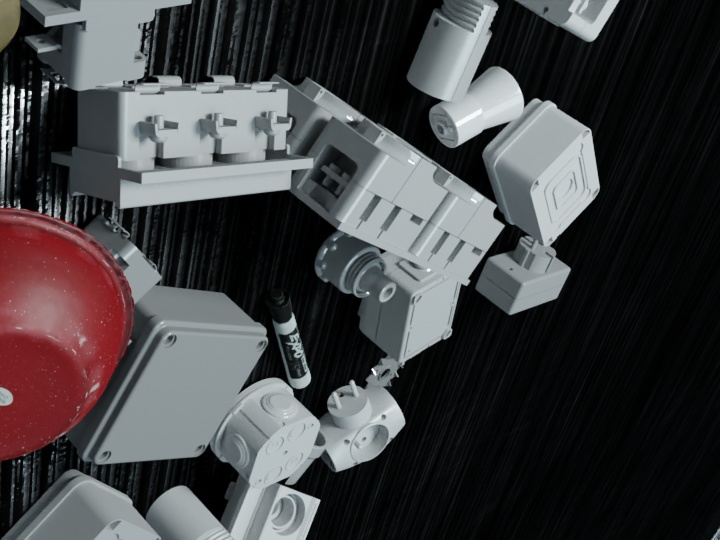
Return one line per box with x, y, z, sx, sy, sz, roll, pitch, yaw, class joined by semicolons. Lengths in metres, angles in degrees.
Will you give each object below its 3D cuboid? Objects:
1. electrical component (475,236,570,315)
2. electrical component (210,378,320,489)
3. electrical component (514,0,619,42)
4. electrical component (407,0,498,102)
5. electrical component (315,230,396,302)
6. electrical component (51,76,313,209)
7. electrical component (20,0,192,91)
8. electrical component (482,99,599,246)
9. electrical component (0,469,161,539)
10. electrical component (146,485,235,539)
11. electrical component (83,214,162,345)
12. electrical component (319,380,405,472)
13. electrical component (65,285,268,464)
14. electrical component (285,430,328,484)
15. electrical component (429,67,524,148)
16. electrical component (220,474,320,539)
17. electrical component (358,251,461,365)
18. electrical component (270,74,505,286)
0.164;-0.007;1.036;0.083;0.047;0.075;-15;135;-46;electrical component
-0.076;0.131;0.862;0.080;0.051;0.080;-34;146;-27;electrical component
0.130;-0.200;0.734;0.056;0.089;0.050;7;118;-56;electrical component
0.067;-0.161;0.738;0.043;0.043;0.081;-11;132;-48;electrical component
0.000;0.000;0.808;0.048;0.062;0.048;-34;146;-27;electrical component
-0.096;-0.074;0.595;0.121;0.079;0.063;-12;110;-48;electrical component
-0.128;-0.124;0.521;0.081;0.042;0.063;-22;143;-39;electrical component
0.157;-0.084;0.931;0.078;0.057;0.113;-45;150;-9;electrical component
-0.209;0.205;0.759;0.113;0.057;0.078;-47;150;-7;electrical component
-0.129;0.214;0.852;0.043;0.081;0.043;-34;146;-27;electrical component
-0.154;0.006;0.628;0.064;0.042;0.081;-44;150;-11;electrical component
-0.006;0.130;0.959;0.077;0.044;0.079;-32;133;-17;electrical component
-0.132;0.069;0.712;0.109;0.056;0.108;10;116;-56;electrical component
-0.057;0.156;0.928;0.040;0.040;0.046;8;122;-56;electrical component
0.085;-0.120;0.813;0.065;0.044;0.044;-31;145;-22;electrical component
-0.093;0.236;0.902;0.079;0.063;0.121;31;76;-39;electrical component
0.040;0.017;0.881;0.062;0.061;0.096;-28;143;-34;electrical component
0.013;-0.059;0.717;0.060;0.105;0.186;-56;150;8;electrical component
